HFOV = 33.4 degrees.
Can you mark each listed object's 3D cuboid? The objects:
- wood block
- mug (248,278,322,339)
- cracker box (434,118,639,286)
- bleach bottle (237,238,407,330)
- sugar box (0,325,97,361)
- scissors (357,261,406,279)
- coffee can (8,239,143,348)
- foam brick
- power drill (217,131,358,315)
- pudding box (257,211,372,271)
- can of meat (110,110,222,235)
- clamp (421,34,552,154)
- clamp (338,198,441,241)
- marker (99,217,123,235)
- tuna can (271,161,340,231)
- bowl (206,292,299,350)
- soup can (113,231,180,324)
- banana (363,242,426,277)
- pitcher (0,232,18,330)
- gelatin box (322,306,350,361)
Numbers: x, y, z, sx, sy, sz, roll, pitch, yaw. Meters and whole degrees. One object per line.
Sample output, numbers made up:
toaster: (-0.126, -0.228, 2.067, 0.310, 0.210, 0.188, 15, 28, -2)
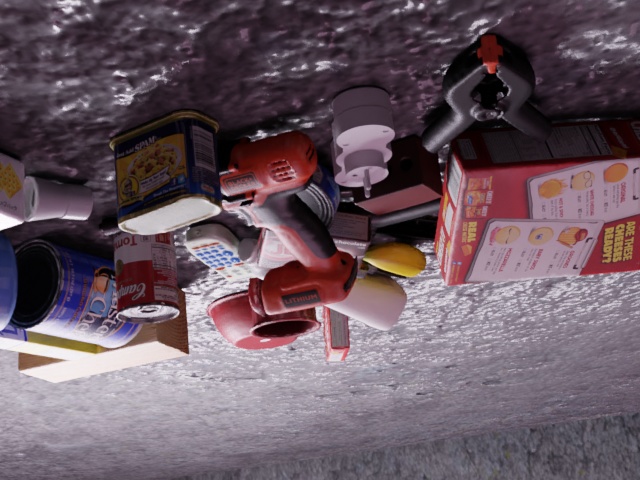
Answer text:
wood block: (-0.285, 0.119, 1.403, 0.206, 0.091, 0.090, -13, 159, 18)
mug: (-0.055, 0.074, 1.364, 0.093, 0.081, 0.117, -18, 158, 30)
cracker box: (0.231, -0.038, 1.082, 0.213, 0.072, 0.164, -5, 135, -6)
bleach bottle: (-0.006, 0.042, 1.298, 0.250, 0.068, 0.103, 23, -170, -44)
sugar box: (-0.348, 0.088, 1.287, 0.048, 0.093, 0.176, -19, 158, 28)
scissors: (0.041, 0.022, 1.302, 0.096, 0.016, 0.201, 33, -171, 17)
coffee can: (-0.281, 0.063, 1.226, 0.103, 0.103, 0.140, -18, 158, 29)
foam brick: (0.076, -0.063, 1.062, 0.078, 0.053, 0.051, -17, 159, 25)
power drill: (-0.060, -0.012, 1.032, 0.185, 0.057, 0.187, -11, 128, 28)
pudding box: (-0.008, 0.001, 1.142, 0.113, 0.039, 0.090, 5, 153, -7)
can of meat: (-0.137, -0.058, 0.957, 0.102, 0.084, 0.057, -18, 158, 28)
clamp: (0.157, -0.123, 0.939, 0.120, 0.039, 0.171, -7, 161, -4)
clamp: (0.055, -0.019, 1.204, 0.210, 0.036, 0.164, -6, 165, 5)
marker: (-0.178, -0.023, 1.140, 0.121, 0.020, 0.020, -10, 161, 9)
tuna can: (-0.023, -0.042, 1.058, 0.086, 0.033, 0.086, 10, 136, 10)
bowl: (-0.081, 0.119, 1.525, 0.162, 0.055, 0.162, -6, 160, -2)
soup can: (-0.191, 0.034, 1.172, 0.068, 0.102, 0.068, -6, 161, -2)
banana: (0.094, 0.020, 1.277, 0.070, 0.037, 0.197, 21, -178, 19)
pitcher: (-0.434, 0.046, 1.073, 0.242, 0.149, 0.145, 2, 157, -33)
gelatin box: (0.022, 0.121, 1.511, 0.030, 0.089, 0.073, -2, 160, -6)
